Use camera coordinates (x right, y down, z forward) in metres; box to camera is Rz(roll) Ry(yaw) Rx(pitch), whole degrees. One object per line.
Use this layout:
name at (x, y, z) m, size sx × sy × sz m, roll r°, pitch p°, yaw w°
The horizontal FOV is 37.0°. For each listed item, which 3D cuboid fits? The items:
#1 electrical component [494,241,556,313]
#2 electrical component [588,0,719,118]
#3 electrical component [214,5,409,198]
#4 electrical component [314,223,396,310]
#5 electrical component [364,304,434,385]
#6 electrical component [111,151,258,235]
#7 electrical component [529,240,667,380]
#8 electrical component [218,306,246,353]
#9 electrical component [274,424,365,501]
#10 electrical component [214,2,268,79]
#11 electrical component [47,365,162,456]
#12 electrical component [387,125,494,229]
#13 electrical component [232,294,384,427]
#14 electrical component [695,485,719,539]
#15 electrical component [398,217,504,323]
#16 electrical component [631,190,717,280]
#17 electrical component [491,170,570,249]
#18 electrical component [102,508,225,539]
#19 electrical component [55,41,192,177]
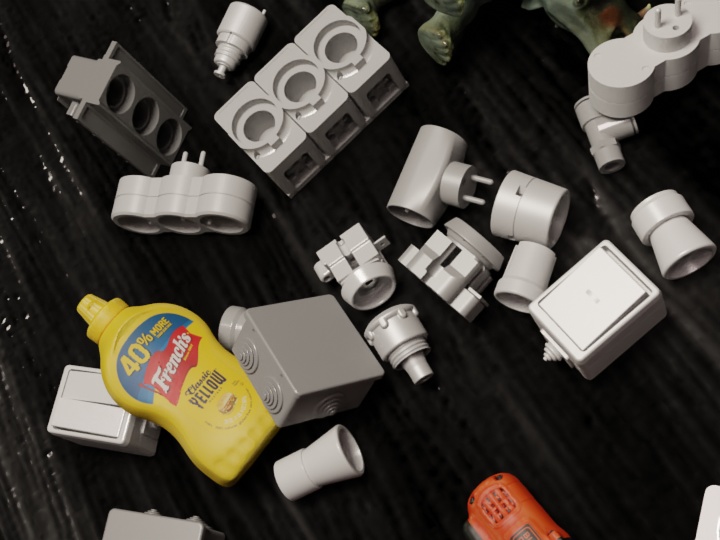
electrical component at (0.132, 0.006, 0.850) m, size 0.040 × 0.040 × 0.046 m, roll 14°, pitch 70°, yaw 25°
electrical component at (0.241, -0.183, 0.846) m, size 0.138 × 0.073 × 0.052 m, roll -31°, pitch 56°, yaw -7°
electrical component at (-0.046, -0.154, 0.968) m, size 0.150 × 0.061 × 0.089 m, roll -44°, pitch 61°, yaw 0°
electrical component at (0.000, 0.000, 0.900) m, size 0.066 × 0.048 × 0.055 m, roll -35°, pitch 54°, yaw 5°
electrical component at (0.036, 0.062, 0.862) m, size 0.048 × 0.048 × 0.062 m, roll -33°, pitch 70°, yaw 6°
electrical component at (-0.158, -0.075, 0.986) m, size 0.138 × 0.052 × 0.073 m, roll 1°, pitch 70°, yaw 22°
electrical component at (0.174, 0.034, 0.810) m, size 0.096 × 0.061 × 0.061 m, roll -41°, pitch 61°, yaw 2°
electrical component at (-0.092, 0.053, 0.917) m, size 0.046 × 0.040 × 0.040 m, roll 9°, pitch 73°, yaw 18°
electrical component at (-0.035, 0.156, 0.854) m, size 0.065 × 0.044 × 0.044 m, roll -28°, pitch 62°, yaw 14°
electrical component at (-0.119, -0.220, 1.035) m, size 0.040 × 0.040 × 0.078 m, roll 17°, pitch 77°, yaw 26°
electrical component at (-0.211, 0.120, 0.924) m, size 0.096 × 0.061 × 0.061 m, roll 5°, pitch 71°, yaw 23°
electrical component at (0.072, -0.074, 0.901) m, size 0.079 × 0.043 × 0.077 m, roll 17°, pitch 77°, yaw 26°
electrical component at (-0.044, 0.072, 0.860) m, size 0.099 × 0.100 × 0.048 m, roll 55°, pitch 135°, yaw 29°
electrical component at (0.259, 0.226, 0.700) m, size 0.089 × 0.061 × 0.150 m, roll 10°, pitch 73°, yaw 24°
electrical component at (0.078, -0.004, 0.864) m, size 0.057 × 0.058 × 0.078 m, roll -49°, pitch 61°, yaw 1°
electrical component at (0.238, -0.027, 0.818) m, size 0.045 × 0.045 × 0.055 m, roll -29°, pitch 62°, yaw 8°
electrical component at (0.137, -0.047, 0.860) m, size 0.047 × 0.055 × 0.055 m, roll 19°, pitch 77°, yaw 23°
electrical component at (-0.162, 0.244, 0.863) m, size 0.100 × 0.048 × 0.099 m, roll 3°, pitch 71°, yaw 22°
electrical component at (-0.220, -0.148, 0.999) m, size 0.063 × 0.121 × 0.078 m, roll 17°, pitch 76°, yaw 29°
